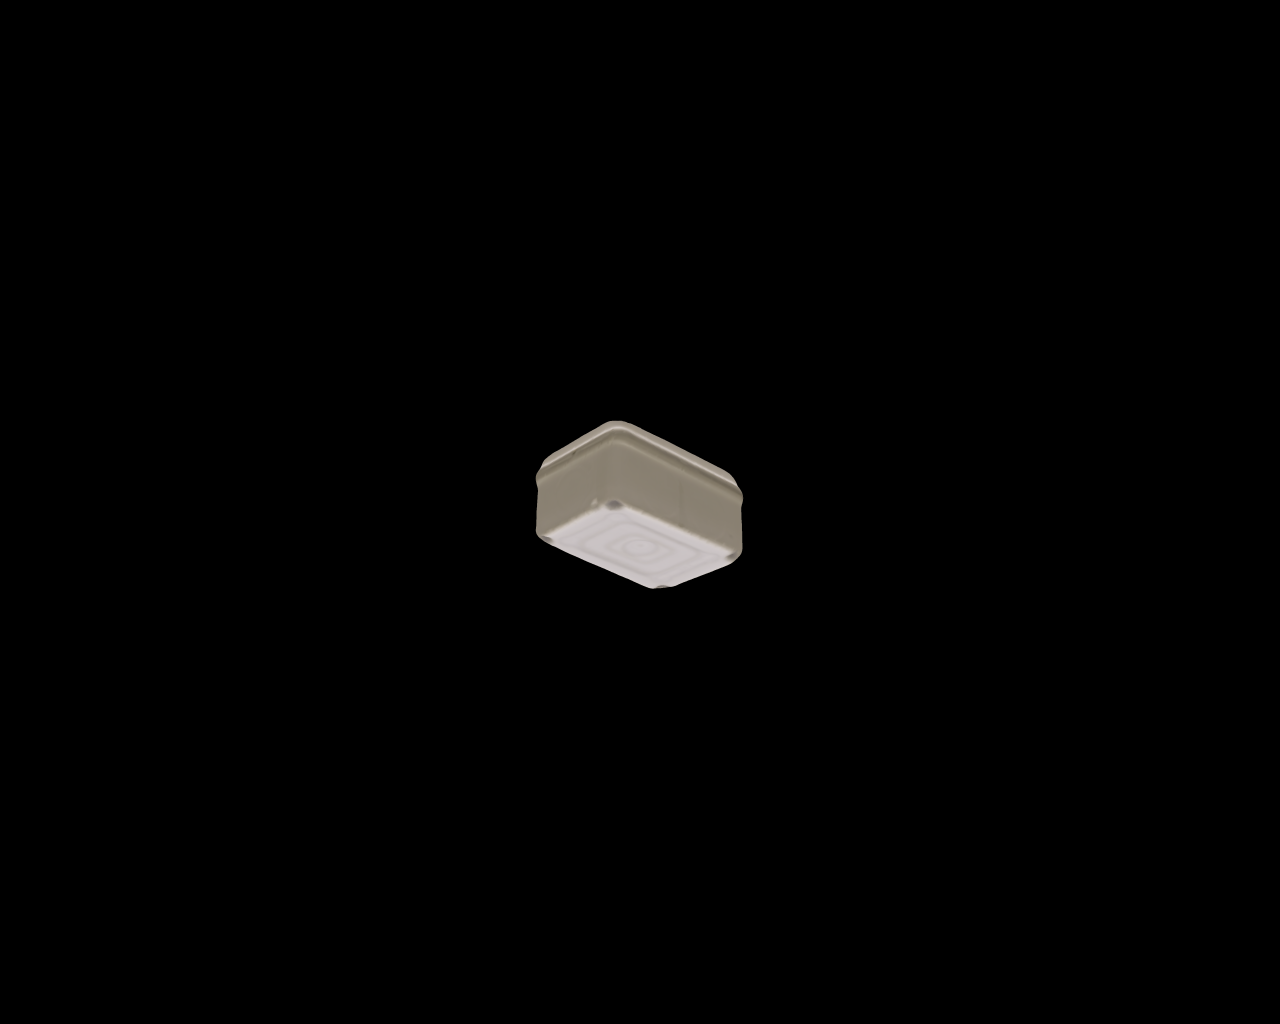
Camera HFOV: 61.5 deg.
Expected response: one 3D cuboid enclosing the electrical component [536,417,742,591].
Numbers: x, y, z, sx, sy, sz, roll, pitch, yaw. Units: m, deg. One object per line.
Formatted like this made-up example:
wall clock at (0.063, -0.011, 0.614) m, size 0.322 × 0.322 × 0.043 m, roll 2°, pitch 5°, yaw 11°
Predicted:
electrical component at (0.001, -0.003, 0.650) m, size 0.113 × 0.057 × 0.078 m, roll 25°, pitch -37°, yaw -38°
